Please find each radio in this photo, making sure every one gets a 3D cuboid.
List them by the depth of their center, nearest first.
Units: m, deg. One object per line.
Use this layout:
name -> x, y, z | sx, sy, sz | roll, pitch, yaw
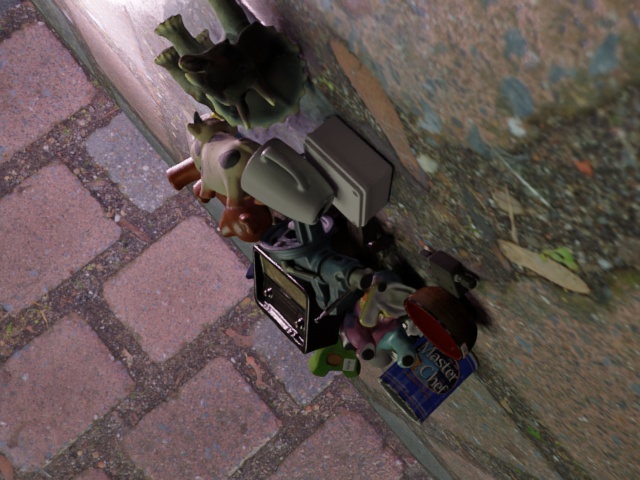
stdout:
radio -> -0.049, 0.101, 0.992 | 0.230, 0.073, 0.131 | 36, 129, 54

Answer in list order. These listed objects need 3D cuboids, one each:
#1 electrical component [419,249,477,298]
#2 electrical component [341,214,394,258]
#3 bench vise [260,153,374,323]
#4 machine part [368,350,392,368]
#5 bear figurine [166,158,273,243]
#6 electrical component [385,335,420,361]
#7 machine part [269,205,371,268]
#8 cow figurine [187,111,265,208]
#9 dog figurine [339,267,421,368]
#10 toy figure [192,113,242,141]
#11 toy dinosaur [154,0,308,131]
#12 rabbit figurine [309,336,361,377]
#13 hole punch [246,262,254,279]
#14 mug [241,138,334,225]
electrical component -> 0.170, 0.047, 0.706 | 0.094, 0.021, 0.063 | 35, 161, 48
electrical component -> 0.073, -0.008, 0.843 | 0.102, 0.045, 0.078 | -170, 70, -67
bench vise -> -0.018, -0.009, 0.806 | 0.224, 0.129, 0.240 | 32, 142, 58
machine part -> 0.138, 0.249, 1.289 | 0.079, 0.079, 0.243 | 44, 166, 25
bear figurine -> -0.161, -0.061, 0.930 | 0.196, 0.132, 0.120 | 64, -164, 20
electrical component -> 0.163, 0.210, 1.134 | 0.134, 0.058, 0.115 | 56, 168, -28
machine part -> -0.002, -0.003, 1.015 | 0.201, 0.087, 0.201 | 44, 165, 26
cow figurine -> -0.143, -0.124, 0.806 | 0.195, 0.085, 0.127 | 23, 112, 53
dog figurine -> 0.087, 0.121, 0.937 | 0.219, 0.108, 0.191 | -140, 57, -71
toy figure -> -0.213, -0.208, 1.160 | 0.180, 0.082, 0.089 | 37, 161, 37
toy dinosaur -> -0.125, -0.222, 0.748 | 0.192, 0.131, 0.405 | 52, 174, -9
rabbit figurine -> 0.030, 0.215, 1.264 | 0.170, 0.121, 0.158 | -94, 1, -60
hole punch -> -0.091, 0.051, 1.175 | 0.092, 0.116, 0.142 | 25, 159, -32
mug -> -0.034, -0.074, 0.679 | 0.107, 0.081, 0.109 | 35, 160, 8
